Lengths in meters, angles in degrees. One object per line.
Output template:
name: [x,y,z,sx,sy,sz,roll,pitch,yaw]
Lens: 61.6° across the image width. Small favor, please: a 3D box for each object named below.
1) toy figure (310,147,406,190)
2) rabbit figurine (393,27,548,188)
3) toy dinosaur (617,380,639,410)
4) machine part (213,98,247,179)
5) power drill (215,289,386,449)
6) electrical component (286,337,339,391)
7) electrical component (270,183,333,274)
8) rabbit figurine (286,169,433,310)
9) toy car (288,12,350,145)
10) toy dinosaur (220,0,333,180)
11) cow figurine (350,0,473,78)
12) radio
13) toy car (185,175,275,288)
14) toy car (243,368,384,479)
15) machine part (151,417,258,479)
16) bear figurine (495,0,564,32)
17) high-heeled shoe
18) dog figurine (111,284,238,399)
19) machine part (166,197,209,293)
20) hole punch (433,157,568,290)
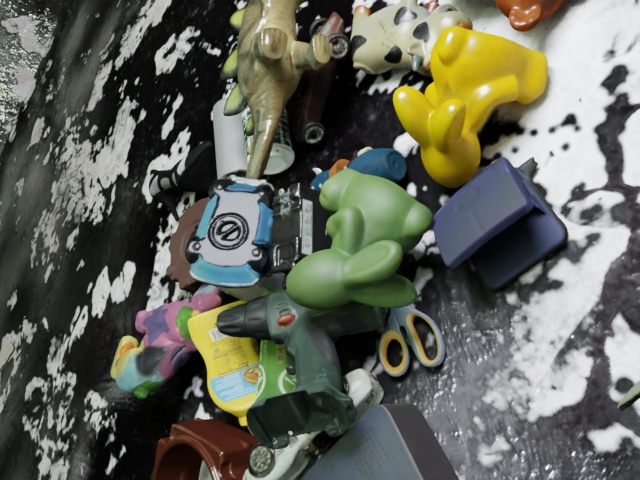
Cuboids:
toy figure: [0.049,-0.086,0.752,0.155,0.057,0.064,-11,62,47]
rabbit figurine: [0.164,-0.142,0.611,0.122,0.162,0.173,26,112,34]
toy dinosaur: [0.364,-0.042,0.389,0.192,0.131,0.404,14,91,47]
machine part: [-0.151,-0.169,0.965,0.079,0.079,0.243,-30,57,34]
power drill: [-0.033,0.136,0.634,0.232,0.085,0.207,-14,27,11]
electrical component: [-0.005,0.162,0.708,0.021,0.094,0.063,1,114,43]
electrical component: [-0.001,-0.002,0.712,0.058,0.134,0.115,-11,70,42]
rabbit figurine: [0.045,0.023,0.620,0.170,0.121,0.159,-46,42,-17]
toy car: [-0.008,-0.244,0.825,0.089,0.053,0.202,-112,32,-48]
toy dinosaur: [-0.073,-0.260,0.786,0.199,0.105,0.471,-12,67,59]
cow figurine: [0.118,-0.269,0.730,0.195,0.085,0.127,8,83,49]
radio: [0.046,0.301,0.601,0.229,0.073,0.131,-51,47,20]
toy car: [-0.112,-0.002,0.733,0.109,0.102,0.161,6,67,4]
toy car: [-0.008,0.233,0.647,0.202,0.073,0.056,-44,55,-2]
machine part: [-0.158,0.367,0.752,0.202,0.087,0.201,4,85,44]
bear figurine: [0.208,-0.333,0.636,0.120,0.131,0.196,-33,42,-3]
high-heeled shoe: [-0.274,-0.146,1.059,0.248,0.086,0.145,-49,58,40]
dog figurine: [-0.221,0.158,0.882,0.219,0.108,0.191,-22,35,33]
machine part: [-0.209,0.010,0.973,0.179,0.056,0.179,-18,62,38]
hole punch: [0.180,-0.024,0.579,0.142,0.092,0.116,-46,44,28]
